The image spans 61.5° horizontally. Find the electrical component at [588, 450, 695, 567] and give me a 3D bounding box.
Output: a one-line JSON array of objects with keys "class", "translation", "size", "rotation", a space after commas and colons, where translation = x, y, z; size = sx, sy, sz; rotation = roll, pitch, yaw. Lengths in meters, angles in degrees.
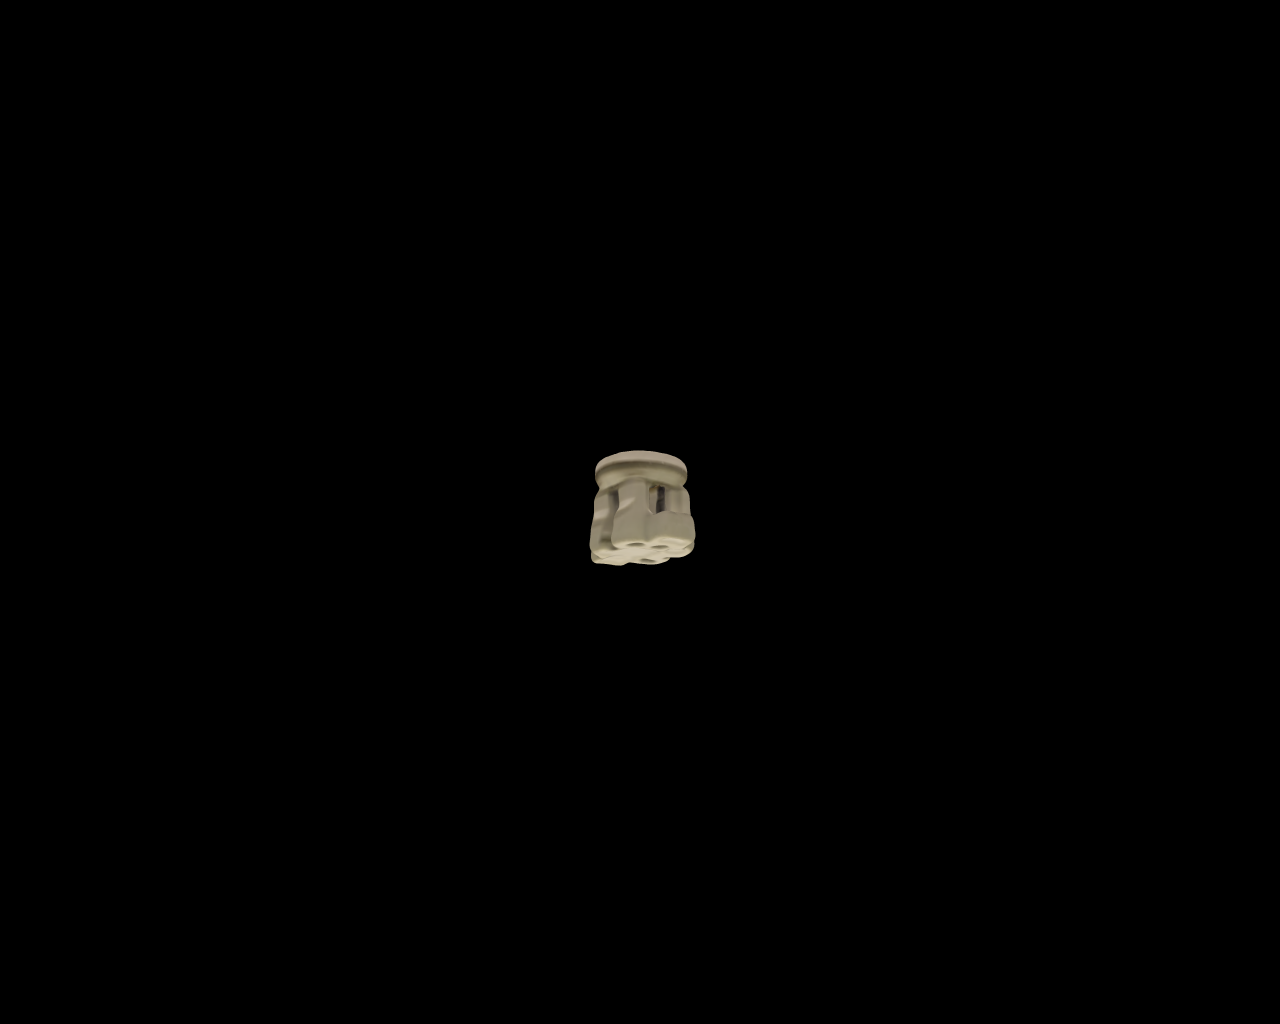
[{"class": "electrical component", "translation": [0.001, -0.003, 0.650], "size": [0.058, 0.057, 0.078], "rotation": [11, -19, -34]}]
